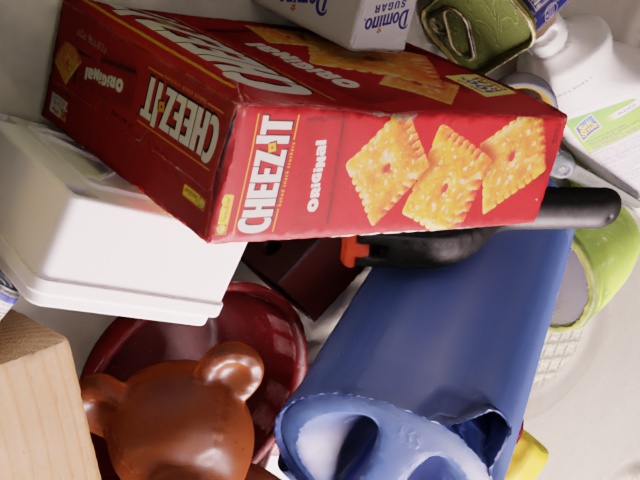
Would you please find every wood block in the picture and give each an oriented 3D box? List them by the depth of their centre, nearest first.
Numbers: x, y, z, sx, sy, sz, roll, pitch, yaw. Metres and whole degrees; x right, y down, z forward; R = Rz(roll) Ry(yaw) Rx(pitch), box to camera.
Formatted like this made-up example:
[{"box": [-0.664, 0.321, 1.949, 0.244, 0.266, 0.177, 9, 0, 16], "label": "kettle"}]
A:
[{"box": [-0.164, 0.152, 0.553, 0.090, 0.091, 0.206, -19, 108, -32], "label": "wood block"}]

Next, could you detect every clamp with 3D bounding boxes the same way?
[{"box": [0.080, -0.030, 0.643, 0.171, 0.120, 0.039, -13, 124, -22], "label": "clamp"}]

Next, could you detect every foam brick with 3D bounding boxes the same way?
[{"box": [-0.004, 0.001, 0.669, 0.078, 0.053, 0.051, -48, 136, -8], "label": "foam brick"}]

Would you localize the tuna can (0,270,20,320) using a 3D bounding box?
[{"box": [-0.183, 0.012, 0.497, 0.033, 0.086, 0.086, -51, 137, -6], "label": "tuna can"}]

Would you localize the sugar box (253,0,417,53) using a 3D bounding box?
[{"box": [0.022, -0.193, 0.542, 0.048, 0.093, 0.176, -8, 121, -37], "label": "sugar box"}]

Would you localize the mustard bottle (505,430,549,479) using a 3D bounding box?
[{"box": [0.093, 0.220, 0.860, 0.191, 0.096, 0.058, -55, 138, 1], "label": "mustard bottle"}]

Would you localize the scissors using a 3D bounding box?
[{"box": [0.173, -0.067, 0.749, 0.201, 0.016, 0.096, 9, 139, -23], "label": "scissors"}]

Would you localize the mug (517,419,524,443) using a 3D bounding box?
[{"box": [0.109, 0.105, 0.789, 0.081, 0.117, 0.093, -26, 167, -27], "label": "mug"}]

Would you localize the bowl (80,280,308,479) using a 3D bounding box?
[{"box": [-0.087, 0.086, 0.648, 0.161, 0.055, 0.162, -21, 128, -30], "label": "bowl"}]

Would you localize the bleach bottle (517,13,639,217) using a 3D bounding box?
[{"box": [0.226, -0.095, 0.780, 0.103, 0.068, 0.250, -32, 137, 26], "label": "bleach bottle"}]

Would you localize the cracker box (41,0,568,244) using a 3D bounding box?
[{"box": [-0.006, -0.064, 0.546, 0.213, 0.164, 0.072, -3, 115, -40], "label": "cracker box"}]

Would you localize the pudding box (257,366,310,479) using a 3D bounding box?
[{"box": [-0.014, 0.146, 0.763, 0.089, 0.039, 0.113, 1, 117, -42], "label": "pudding box"}]

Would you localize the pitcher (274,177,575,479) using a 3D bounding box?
[{"box": [0.072, 0.059, 0.674, 0.145, 0.149, 0.242, 86, 26, -44], "label": "pitcher"}]

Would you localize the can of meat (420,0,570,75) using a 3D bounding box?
[{"box": [0.120, -0.154, 0.649, 0.084, 0.102, 0.057, -44, 96, -16], "label": "can of meat"}]
